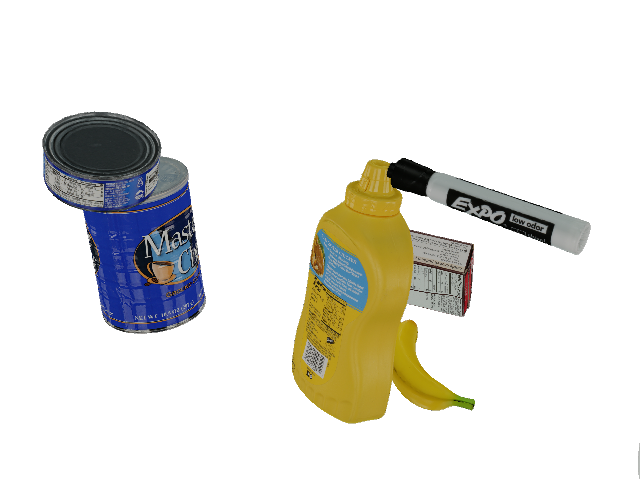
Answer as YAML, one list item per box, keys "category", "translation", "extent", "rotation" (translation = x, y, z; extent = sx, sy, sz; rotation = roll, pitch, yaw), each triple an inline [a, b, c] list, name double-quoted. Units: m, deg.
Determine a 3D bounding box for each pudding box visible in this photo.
- category: "pudding box"
  translation: [0.090, 0.027, 1.027]
  extent: [0.113, 0.039, 0.090]
  rotation: [12, -29, 13]

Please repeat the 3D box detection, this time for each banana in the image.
- category: "banana"
  translation: [0.109, 0.146, 1.239]
  extent: [0.069, 0.037, 0.198]
  rotation: [8, 22, -21]

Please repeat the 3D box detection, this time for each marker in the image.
- category: "marker"
  translation: [0.091, -0.021, 0.599]
  extent: [0.121, 0.020, 0.020]
  rotation: [22, 10, 26]

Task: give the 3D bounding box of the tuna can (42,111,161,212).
- category: "tuna can"
  translation: [-0.162, -0.058, 0.791]
  extent: [0.086, 0.034, 0.086]
  rotation: [7, 38, -6]

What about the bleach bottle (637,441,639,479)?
- category: "bleach bottle"
  translation: [0.283, 0.094, 0.708]
  extent: [0.103, 0.068, 0.250]
  rotation: [12, 23, 24]

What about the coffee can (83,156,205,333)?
- category: "coffee can"
  translation: [-0.169, 0.003, 1.020]
  extent: [0.103, 0.140, 0.103]
  rotation: [-4, 27, 2]

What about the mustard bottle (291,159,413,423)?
- category: "mustard bottle"
  translation: [0.027, 0.032, 0.794]
  extent: [0.058, 0.192, 0.096]
  rotation: [-4, 26, -29]
